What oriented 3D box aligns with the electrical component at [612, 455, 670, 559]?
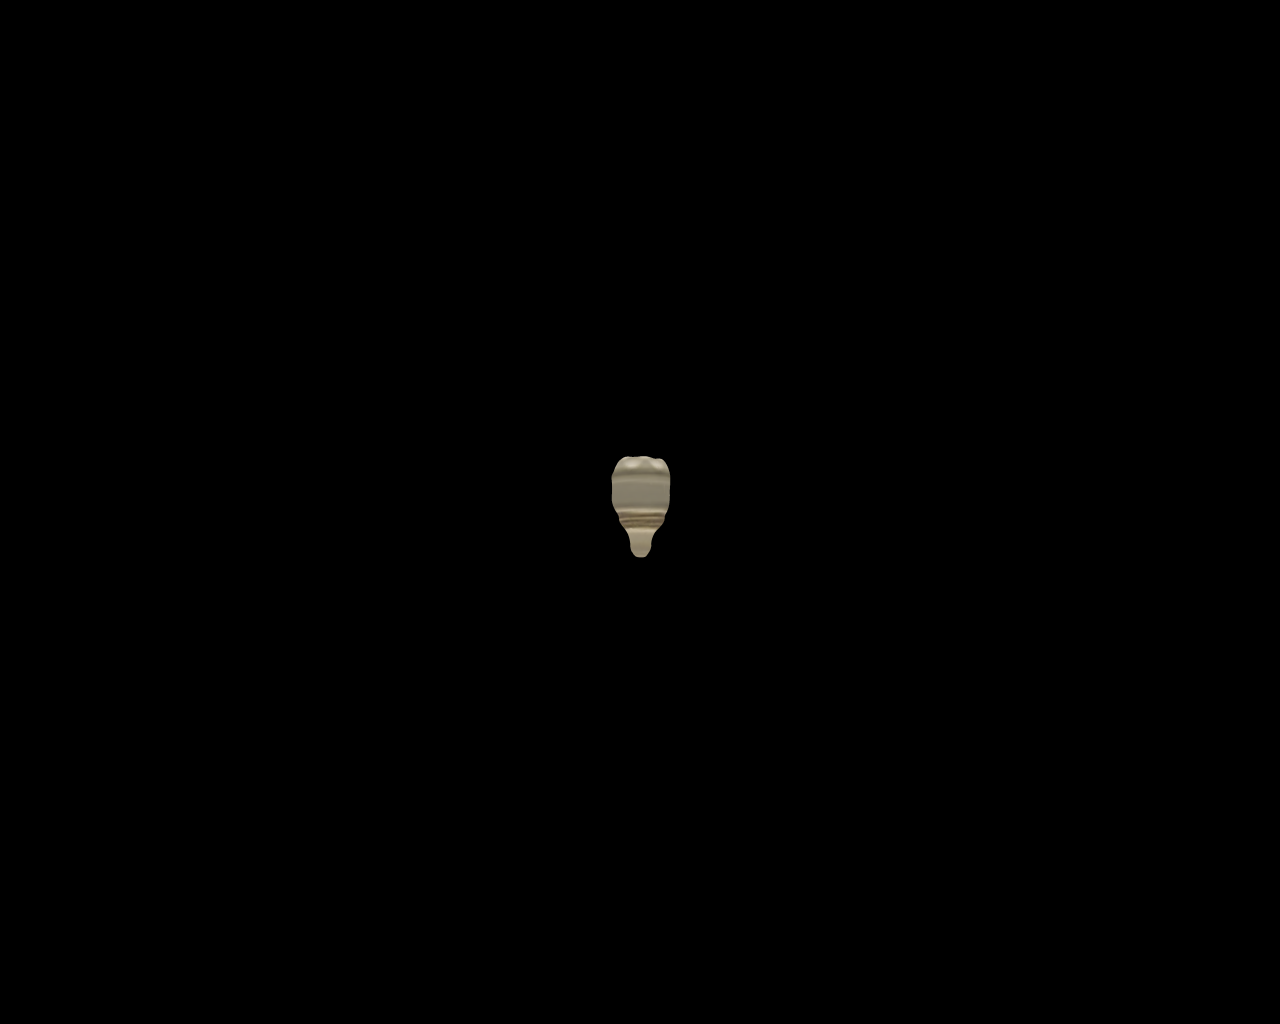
[{"bbox_3d":[0.001,-0.003,0.650,0.035,0.061,0.035,0,-5,0],"label":"electrical component"}]
